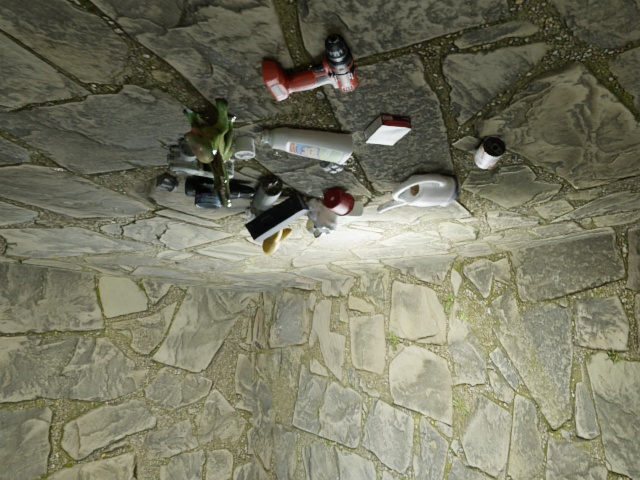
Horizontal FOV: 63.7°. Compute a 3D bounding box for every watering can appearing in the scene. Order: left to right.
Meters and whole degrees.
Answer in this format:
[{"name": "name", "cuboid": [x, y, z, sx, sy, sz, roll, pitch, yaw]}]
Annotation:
[{"name": "watering can", "cuboid": [0.353, -0.163, 1.834, 0.224, 0.105, 0.343, 0, 165, -18]}]

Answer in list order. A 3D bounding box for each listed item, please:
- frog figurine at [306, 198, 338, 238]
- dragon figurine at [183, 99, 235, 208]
[{"name": "frog figurine", "cuboid": [0.006, -0.101, 1.999, 0.123, 0.140, 0.156, 7, 129, 20]}, {"name": "dragon figurine", "cuboid": [-0.258, -0.194, 1.289, 0.122, 0.246, 0.405, -9, 163, 2]}]
